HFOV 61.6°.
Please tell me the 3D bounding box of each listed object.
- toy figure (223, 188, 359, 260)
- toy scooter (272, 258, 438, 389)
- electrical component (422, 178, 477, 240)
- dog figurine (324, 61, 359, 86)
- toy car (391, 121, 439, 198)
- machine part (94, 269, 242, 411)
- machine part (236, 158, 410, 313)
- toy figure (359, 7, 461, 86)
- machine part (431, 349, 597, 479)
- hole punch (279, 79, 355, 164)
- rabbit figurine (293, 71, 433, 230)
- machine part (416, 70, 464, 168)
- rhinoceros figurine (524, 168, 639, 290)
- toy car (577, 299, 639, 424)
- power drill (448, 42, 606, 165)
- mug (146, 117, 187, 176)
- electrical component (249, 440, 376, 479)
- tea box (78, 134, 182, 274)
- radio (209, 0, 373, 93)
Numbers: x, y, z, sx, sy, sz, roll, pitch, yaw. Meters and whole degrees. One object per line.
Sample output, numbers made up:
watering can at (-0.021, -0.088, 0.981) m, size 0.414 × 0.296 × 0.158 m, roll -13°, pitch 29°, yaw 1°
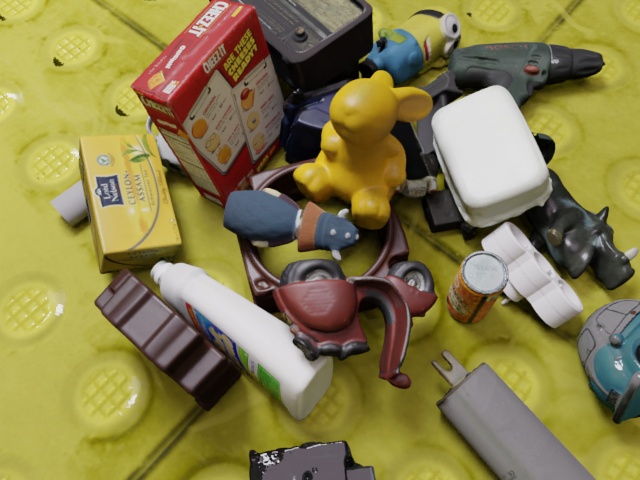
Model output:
toy figure at (-0.031, -0.020, 0.615) m, size 0.155 × 0.064 × 0.058 m, roll 13°, pitch 28°, yaw 2°
toy scooter at (0.042, 0.089, 0.566) m, size 0.184 × 0.075 × 0.135 m, roll 1°, pitch 72°, yaw -15°
electrical component at (0.182, -0.050, 0.726) m, size 0.078 × 0.045 × 0.102 m, roll -5°, pitch 64°, yaw -3°
dog figurine at (-0.054, -0.288, 0.815) m, size 0.219 × 0.108 × 0.191 m, roll -5°, pitch 67°, yaw 3°
toy car at (0.104, -0.135, 0.749) m, size 0.073 × 0.056 × 0.202 m, roll -3°, pitch 54°, yaw -16°
machine part at (-0.166, 0.109, 0.589) m, size 0.179 × 0.179 × 0.056 m, roll 38°, pitch 72°, yaw 17°
machine part at (-0.001, -0.002, 0.685) m, size 0.201 × 0.087 × 0.201 m, roll -15°, pitch 64°, yaw -6°
toy figure at (0.137, -0.298, 0.828) m, size 0.180 × 0.082 × 0.089 m, roll -34°, pitch 70°, yaw -12°
machine part at (0.210, 0.220, 0.578) m, size 0.079 × 0.079 × 0.243 m, roll -35°, pitch 70°, yaw -15°
hole punch at (0.010, -0.142, 0.731) m, size 0.116 × 0.142 × 0.092 m, roll -20°, pitch 75°, yaw -17°
rabbit figurine at (0.057, -0.114, 0.596) m, size 0.122 × 0.173 × 0.162 m, roll 35°, pitch 74°, yaw 20°
machine part at (0.168, -0.173, 0.777) m, size 0.039 × 0.084 × 0.139 m, roll 17°, pitch 68°, yaw -40°
rhinoceros figurine at (0.320, -0.016, 0.698) m, size 0.112 × 0.073 × 0.190 m, roll -22°, pitch 64°, yaw -21°
toy car at (0.356, 0.119, 0.614) m, size 0.162 × 0.109 × 0.103 m, roll -36°, pitch 51°, yaw -24°
power drill at (0.301, -0.207, 0.782) m, size 0.232 × 0.086 × 0.207 m, roll 8°, pitch 68°, yaw 7°
mug at (-0.199, -0.153, 0.764) m, size 0.110 × 0.080 × 0.107 m, roll 19°, pitch 75°, yaw 5°
electrical component at (-0.006, 0.274, 0.567) m, size 0.134 × 0.058 × 0.115 m, roll -7°, pitch 66°, yaw -2°
tea box at (-0.249, -0.050, 0.698) m, size 0.098 × 0.068 × 0.169 m, roll -10°, pitch 70°, yaw -30°
radio at (-0.047, -0.309, 0.727) m, size 0.131 × 0.073 × 0.230 m, roll -40°, pitch 67°, yaw -10°
